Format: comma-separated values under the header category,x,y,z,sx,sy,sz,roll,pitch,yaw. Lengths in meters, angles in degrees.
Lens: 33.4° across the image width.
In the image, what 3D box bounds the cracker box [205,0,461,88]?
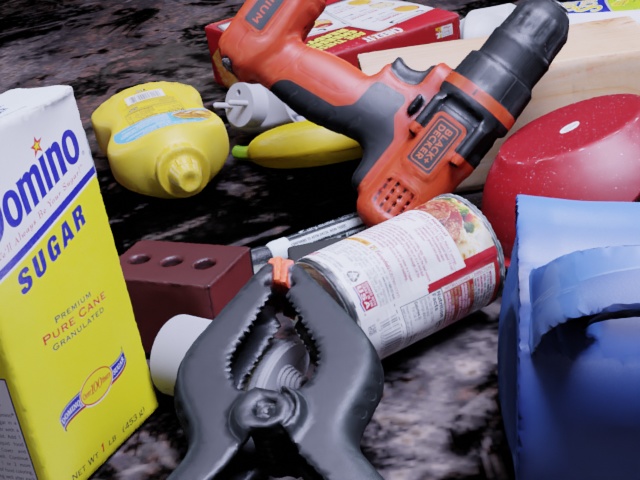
category,x,y,z,sx,sy,sz,roll,pitch,yaw
cracker box,0.009,-0.181,1.029,0.164,0.072,0.214,-22,29,-23

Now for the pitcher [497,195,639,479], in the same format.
category,x,y,z,sx,sy,sz,roll,pitch,yaw
pitcher,0.189,0.045,0.400,0.243,0.145,0.149,0,22,11

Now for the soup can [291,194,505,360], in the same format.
category,x,y,z,sx,sy,sz,roll,pitch,yaw
soup can,0.040,0.024,0.577,0.102,0.068,0.069,-24,28,-28

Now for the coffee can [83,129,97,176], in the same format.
category,x,y,z,sx,sy,sz,roll,pitch,yaw
coffee can,-0.230,-0.026,0.732,0.140,0.103,0.103,-9,24,0

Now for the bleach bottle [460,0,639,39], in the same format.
category,x,y,z,sx,sy,sz,roll,pitch,yaw
bleach bottle,0.225,-0.189,0.987,0.251,0.068,0.102,5,26,32

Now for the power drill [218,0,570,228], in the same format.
category,x,y,z,sx,sy,sz,roll,pitch,yaw
power drill,0.042,-0.118,0.692,0.188,0.184,0.057,39,3,17

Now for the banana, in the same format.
category,x,y,z,sx,sy,sz,roll,pitch,yaw
banana,0.026,-0.089,0.863,0.197,0.037,0.069,-11,25,-5

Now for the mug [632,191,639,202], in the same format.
category,x,y,z,sx,sy,sz,roll,pitch,yaw
mug,0.222,0.010,0.536,0.081,0.093,0.117,-18,56,-30

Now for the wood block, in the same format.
category,x,y,z,sx,sy,sz,roll,pitch,yaw
wood block,0.136,-0.096,0.779,0.206,0.090,0.091,-8,25,0

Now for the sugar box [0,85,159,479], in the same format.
category,x,y,z,sx,sy,sz,roll,pitch,yaw
sugar box,-0.134,0.025,0.499,0.048,0.176,0.093,3,26,25

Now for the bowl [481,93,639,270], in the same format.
category,x,y,z,sx,sy,sz,roll,pitch,yaw
bowl,0.162,-0.045,0.650,0.162,0.055,0.162,-23,18,8

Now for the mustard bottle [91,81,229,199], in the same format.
category,x,y,z,sx,sy,sz,roll,pitch,yaw
mustard bottle,-0.125,-0.077,0.862,0.096,0.058,0.192,-17,25,-13

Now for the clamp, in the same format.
category,x,y,z,sx,sy,sz,roll,pitch,yaw
clamp,-0.030,0.088,0.454,0.164,0.036,0.210,-9,40,1

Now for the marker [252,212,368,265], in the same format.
category,x,y,z,sx,sy,sz,roll,pitch,yaw
marker,-0.005,0.001,0.700,0.121,0.020,0.020,-19,27,-22

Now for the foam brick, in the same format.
category,x,y,z,sx,sy,sz,roll,pitch,yaw
foam brick,-0.080,0.034,0.613,0.078,0.051,0.052,3,27,24
